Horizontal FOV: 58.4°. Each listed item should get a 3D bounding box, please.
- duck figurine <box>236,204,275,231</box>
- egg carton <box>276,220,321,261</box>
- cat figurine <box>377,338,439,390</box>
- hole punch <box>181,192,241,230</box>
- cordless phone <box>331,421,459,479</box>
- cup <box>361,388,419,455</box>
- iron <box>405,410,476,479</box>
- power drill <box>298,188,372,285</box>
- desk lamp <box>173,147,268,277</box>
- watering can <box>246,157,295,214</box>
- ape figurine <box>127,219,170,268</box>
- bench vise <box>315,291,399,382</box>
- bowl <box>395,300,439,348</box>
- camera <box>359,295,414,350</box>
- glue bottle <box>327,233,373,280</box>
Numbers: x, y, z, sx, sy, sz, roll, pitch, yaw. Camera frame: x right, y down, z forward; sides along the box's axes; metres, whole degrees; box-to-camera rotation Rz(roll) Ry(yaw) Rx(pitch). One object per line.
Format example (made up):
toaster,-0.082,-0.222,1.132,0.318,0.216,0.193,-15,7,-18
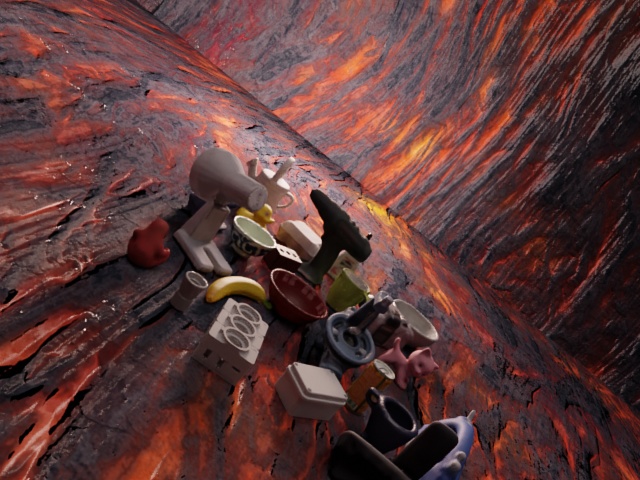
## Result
duck figurine,-0.169,-0.063,1.540,0.104,0.086,0.078,41,16,6
egg carton,-0.051,0.005,1.642,0.150,0.069,0.107,44,17,17
cat figurine,0.217,0.290,1.372,0.127,0.117,0.067,41,16,8
hole punch,-0.262,-0.085,1.388,0.101,0.091,0.109,44,17,17
cordless phone,0.119,0.335,0.917,0.147,0.185,0.094,39,16,1
cup,0.108,0.339,1.044,0.117,0.095,0.092,46,18,24
iron,0.233,0.405,1.053,0.118,0.141,0.259,41,16,9
power drill,0.014,0.005,1.533,0.230,0.208,0.075,38,16,-3
desk lamp,-0.213,-0.067,1.226,0.118,0.213,0.202,16,28,-54
watering can,-0.145,-0.171,1.687,0.173,0.194,0.100,32,17,-22
ape figurine,-0.308,0.001,1.054,0.077,0.092,0.076,41,16,8
bench vise,0.066,0.169,1.184,0.122,0.219,0.207,31,18,-24
bowl,0.252,0.251,1.630,0.168,0.074,0.167,35,16,-12
camera,0.168,0.207,1.520,0.144,0.100,0.136,29,19,-30
glue bottle,0.093,0.046,1.659,0.078,0.173,0.037,36,16,-10
